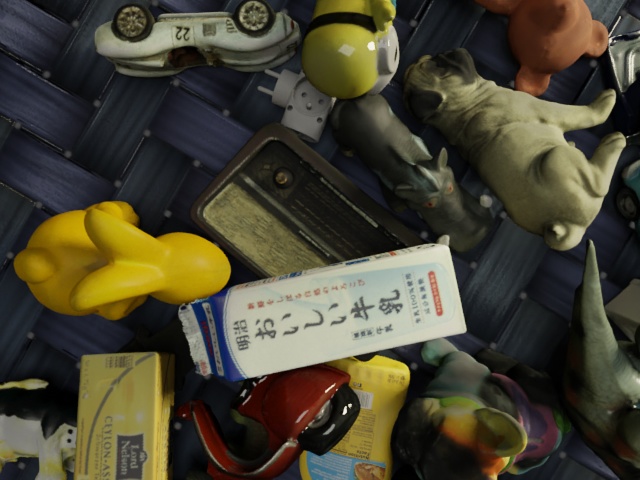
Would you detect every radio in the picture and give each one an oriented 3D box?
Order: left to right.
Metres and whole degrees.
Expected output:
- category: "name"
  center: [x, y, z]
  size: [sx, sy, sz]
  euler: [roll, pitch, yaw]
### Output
- category: "radio"
  center: [-0.001, -0.002, 0.541]
  size: [0.229, 0.073, 0.131]
  euler: [40, 92, -2]

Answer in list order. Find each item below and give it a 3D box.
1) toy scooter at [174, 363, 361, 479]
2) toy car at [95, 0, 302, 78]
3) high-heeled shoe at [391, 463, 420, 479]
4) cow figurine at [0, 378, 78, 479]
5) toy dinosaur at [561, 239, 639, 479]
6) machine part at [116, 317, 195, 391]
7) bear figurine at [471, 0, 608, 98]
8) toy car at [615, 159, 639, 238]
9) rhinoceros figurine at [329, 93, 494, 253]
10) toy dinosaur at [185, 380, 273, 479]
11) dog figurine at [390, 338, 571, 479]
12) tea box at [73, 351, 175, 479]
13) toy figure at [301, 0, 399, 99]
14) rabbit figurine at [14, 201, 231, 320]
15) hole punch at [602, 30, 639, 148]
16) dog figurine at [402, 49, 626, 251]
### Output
- category: "toy scooter"
  center: [-0.060, 0.170, 0.501]
  size: [0.135, 0.075, 0.184]
  euler: [39, 78, 25]
- category: "toy car"
  center: [-0.119, -0.198, 0.539]
  size: [0.202, 0.073, 0.056]
  euler: [-2, 88, 1]
- category: "high-heeled shoe"
  center: [0.151, 0.309, 0.511]
  size: [0.086, 0.145, 0.248]
  euler: [-39, 89, 2]
- category: "cow figurine"
  center: [-0.264, 0.195, 0.554]
  size: [0.167, 0.068, 0.098]
  euler: [7, 85, -1]
- category: "toy dinosaur"
  center: [0.296, 0.175, 0.482]
  size: [0.131, 0.192, 0.404]
  euler: [-35, 91, -32]
- category: "machine part"
  center: [-0.145, 0.106, 0.564]
  size: [0.139, 0.039, 0.084]
  euler: [-36, 86, 3]
- category: "bear figurine"
  center: [0.197, -0.247, 0.512]
  size: [0.120, 0.132, 0.196]
  euler: [-30, 85, 5]
- category: "toy car"
  center: [0.376, -0.017, 0.525]
  size: [0.109, 0.103, 0.161]
  euler: [-17, 89, 2]
- category: "rhinoceros figurine"
  center: [0.090, -0.070, 0.522]
  size: [0.073, 0.112, 0.190]
  euler: [-41, 83, -1]
- category: "toy dinosaur"
  center: [-0.098, 0.343, 0.536]
  size: [0.199, 0.105, 0.471]
  euler: [16, 80, 4]
- category: "dog figurine"
  center: [0.153, 0.172, 0.473]
  size: [0.192, 0.219, 0.108]
  euler: [16, 95, 1]
- category: "tea box"
  center: [-0.171, 0.187, 0.482]
  size: [0.068, 0.098, 0.169]
  euler: [-2, 80, -5]
- category: "toy figure"
  center: [0.028, -0.209, 0.508]
  size: [0.089, 0.082, 0.180]
  euler: [-9, 61, 14]
- category: "rabbit figurine"
  center: [-0.173, 0.017, 0.500]
  size: [0.173, 0.162, 0.122]
  euler: [6, 81, 6]
- category: "hole punch"
  center: [0.355, -0.161, 0.540]
  size: [0.142, 0.092, 0.115]
  euler: [-15, 121, -2]
- category: "dog figurine"
  center: [0.159, -0.086, 0.505]
  size: [0.191, 0.121, 0.172]
  euler: [15, 48, 3]
